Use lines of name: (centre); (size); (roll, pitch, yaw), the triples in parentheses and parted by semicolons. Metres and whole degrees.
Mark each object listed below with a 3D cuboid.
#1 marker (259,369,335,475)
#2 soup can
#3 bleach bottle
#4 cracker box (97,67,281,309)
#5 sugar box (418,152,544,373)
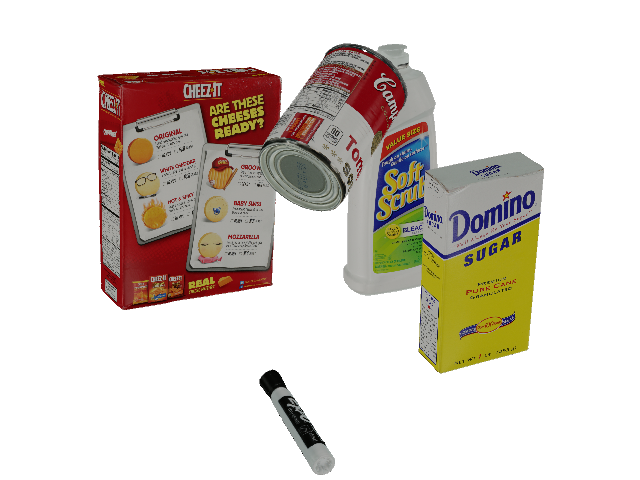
marker: (-0.021, 0.140, 0.843); (0.020, 0.020, 0.121); (0, 27, -26)
soup can: (0.009, -0.079, 0.744); (0.068, 0.102, 0.068); (23, -32, 15)
bleach bottle: (0.070, -0.074, 1.098); (0.102, 0.251, 0.068); (-10, 23, -16)
cracker box: (-0.126, -0.053, 1.022); (0.163, 0.214, 0.072); (-8, 21, -31)
sugar box: (0.134, 0.020, 0.897); (0.093, 0.176, 0.048); (-13, 32, -20)
